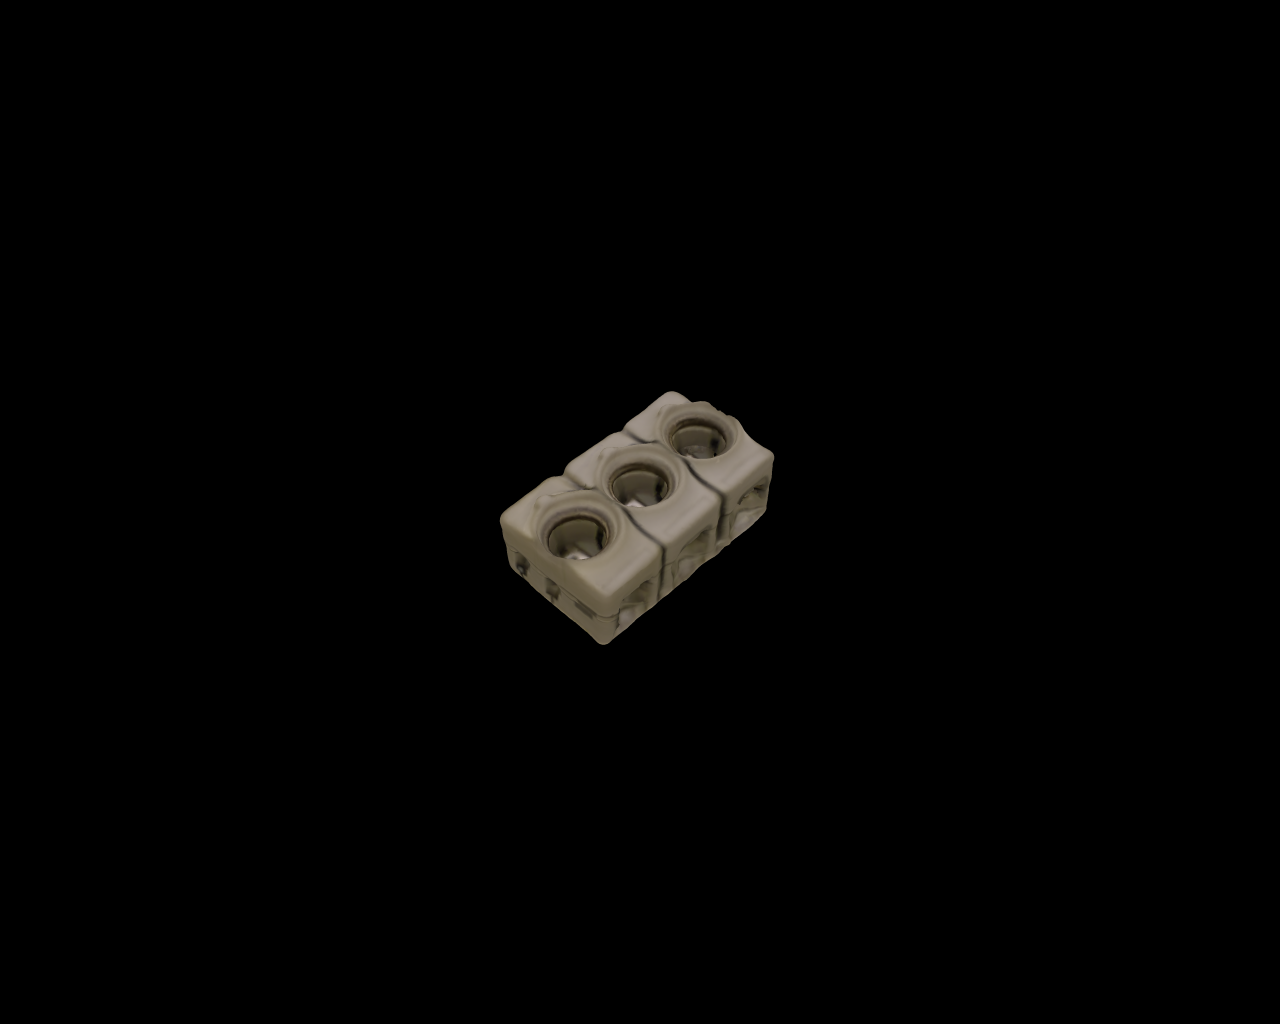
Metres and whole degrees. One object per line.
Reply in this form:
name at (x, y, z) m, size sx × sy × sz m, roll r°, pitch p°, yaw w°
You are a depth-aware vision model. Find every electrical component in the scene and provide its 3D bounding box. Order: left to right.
electrical component at (0.001, -0.003, 0.650) m, size 0.089 × 0.061 × 0.150 m, roll 36°, pitch 58°, yaw 27°
